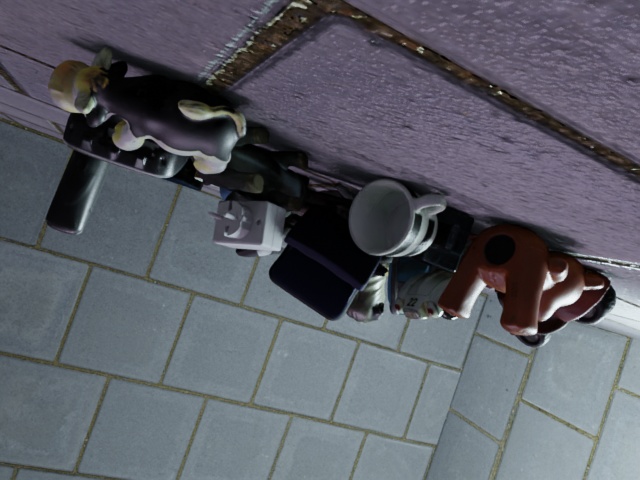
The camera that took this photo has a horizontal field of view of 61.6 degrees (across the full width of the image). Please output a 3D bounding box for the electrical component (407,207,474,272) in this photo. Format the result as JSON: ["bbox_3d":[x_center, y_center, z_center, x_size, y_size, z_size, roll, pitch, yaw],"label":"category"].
[{"bbox_3d":[0.152,-0.003,0.658,0.048,0.074,0.119,21,176,-14],"label":"electrical component"}]

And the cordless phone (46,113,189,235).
[{"bbox_3d":[-0.253,-0.084,0.667,0.147,0.184,0.089,19,174,-3],"label":"cordless phone"}]

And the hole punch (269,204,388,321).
[{"bbox_3d":[0.015,0.014,0.639,0.142,0.116,0.092,31,145,5],"label":"hole punch"}]

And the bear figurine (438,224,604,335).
[{"bbox_3d":[0.251,0.059,0.652,0.120,0.132,0.195,13,169,46],"label":"bear figurine"}]

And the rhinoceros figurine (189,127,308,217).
[{"bbox_3d":[-0.073,-0.067,0.619,0.112,0.073,0.190,-2,167,23],"label":"rhinoceros figurine"}]

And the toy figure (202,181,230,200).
[{"bbox_3d":[-0.098,-0.081,0.871,0.180,0.089,0.082,31,-178,-38],"label":"toy figure"}]

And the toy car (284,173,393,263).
[{"bbox_3d":[0.020,-0.032,0.724,0.202,0.089,0.053,16,-178,4],"label":"toy car"}]

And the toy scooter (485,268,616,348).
[{"bbox_3d":[0.324,0.082,0.791,0.135,0.075,0.184,41,139,0],"label":"toy scooter"}]

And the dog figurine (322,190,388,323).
[{"bbox_3d":[0.046,0.028,0.888,0.172,0.190,0.121,21,179,6],"label":"dog figurine"}]

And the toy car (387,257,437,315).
[{"bbox_3d":[0.167,0.056,0.822,0.103,0.109,0.161,9,-163,26],"label":"toy car"}]

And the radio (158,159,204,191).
[{"bbox_3d":[-0.276,-0.146,0.924,0.131,0.073,0.229,18,180,2],"label":"radio"}]

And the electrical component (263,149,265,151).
[{"bbox_3d":[-0.099,-0.102,0.722,0.078,0.045,0.102,20,179,13],"label":"electrical component"}]

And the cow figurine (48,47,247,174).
[{"bbox_3d":[-0.151,-0.114,0.468,0.167,0.068,0.098,16,174,-19],"label":"cow figurine"}]

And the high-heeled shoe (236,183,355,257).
[{"bbox_3d":[-0.002,-0.003,0.831,0.249,0.086,0.145,-27,127,30],"label":"high-heeled shoe"}]

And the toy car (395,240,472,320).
[{"bbox_3d":[0.182,0.050,0.716,0.202,0.056,0.074,-26,-164,-35],"label":"toy car"}]
